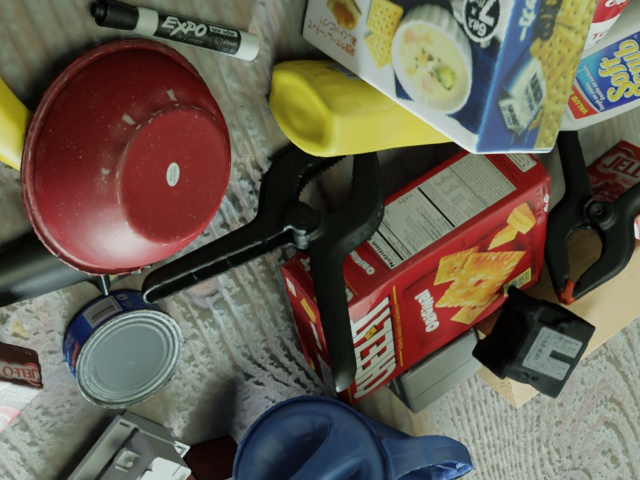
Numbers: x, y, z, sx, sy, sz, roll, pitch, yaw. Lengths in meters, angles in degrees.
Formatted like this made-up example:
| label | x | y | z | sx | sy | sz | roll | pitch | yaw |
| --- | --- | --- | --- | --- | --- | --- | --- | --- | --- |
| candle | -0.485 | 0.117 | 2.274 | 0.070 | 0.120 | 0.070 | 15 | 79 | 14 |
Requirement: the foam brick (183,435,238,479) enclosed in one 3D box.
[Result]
| label | x | y | z | sx | sy | sz | roll | pitch | yaw |
| --- | --- | --- | --- | --- | --- | --- | --- | --- | --- |
| foam brick | -0.090 | 0.216 | 0.908 | 0.052 | 0.051 | 0.078 | -13 | 124 | -29 |

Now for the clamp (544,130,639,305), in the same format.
| label | x | y | z | sx | sy | sz | roll | pitch | yaw |
| --- | --- | --- | --- | --- | --- | --- | --- | --- | --- |
| clamp | 0.232 | -0.030 | 0.923 | 0.171 | 0.120 | 0.039 | -59 | 159 | -8 |

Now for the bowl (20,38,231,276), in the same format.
| label | x | y | z | sx | sy | sz | roll | pitch | yaw |
| --- | --- | --- | --- | --- | --- | --- | --- | --- | --- |
| bowl | -0.110 | -0.047 | 0.695 | 0.161 | 0.055 | 0.162 | -20 | 118 | -42 |

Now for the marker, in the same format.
| label | x | y | z | sx | sy | sz | roll | pitch | yaw |
| --- | --- | --- | --- | --- | --- | --- | --- | --- | --- |
| marker | -0.094 | -0.139 | 0.702 | 0.120 | 0.020 | 0.020 | 6 | 114 | -38 |

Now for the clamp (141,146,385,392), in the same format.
| label | x | y | z | sx | sy | sz | roll | pitch | yaw |
| --- | --- | --- | --- | --- | --- | --- | --- | --- | --- |
| clamp | -0.005 | 0.001 | 0.773 | 0.209 | 0.165 | 0.036 | -53 | 164 | -23 |

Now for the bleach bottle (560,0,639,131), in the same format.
| label | x | y | z | sx | sy | sz | roll | pitch | yaw |
| --- | --- | --- | --- | --- | --- | --- | --- | --- | --- |
| bleach bottle | 0.231 | -0.139 | 0.902 | 0.250 | 0.068 | 0.102 | -30 | 127 | -14 |

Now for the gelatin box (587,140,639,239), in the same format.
| label | x | y | z | sx | sy | sz | roll | pitch | yaw |
| --- | --- | --- | --- | --- | --- | --- | --- | --- | --- |
| gelatin box | 0.285 | -0.048 | 0.977 | 0.073 | 0.089 | 0.030 | -36 | 129 | -11 |

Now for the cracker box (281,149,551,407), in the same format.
| label | x | y | z | sx | sy | sz | roll | pitch | yaw |
| --- | --- | --- | --- | --- | --- | --- | --- | --- | --- |
| cracker box | 0.084 | 0.028 | 0.866 | 0.213 | 0.072 | 0.164 | -33 | 149 | -13 |

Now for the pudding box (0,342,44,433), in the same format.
| label | x | y | z | sx | sy | sz | roll | pitch | yaw |
| --- | --- | --- | --- | --- | --- | --- | --- | --- | --- |
| pudding box | -0.256 | 0.101 | 0.709 | 0.113 | 0.039 | 0.090 | 21 | 127 | -40 |

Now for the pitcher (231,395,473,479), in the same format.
| label | x | y | z | sx | sy | sz | roll | pitch | yaw |
| --- | --- | --- | --- | --- | --- | --- | --- | --- | --- |
| pitcher | 0.045 | 0.210 | 0.906 | 0.145 | 0.149 | 0.242 | -63 | 152 | -3 |

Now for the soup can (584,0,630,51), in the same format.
| label | x | y | z | sx | sy | sz | roll | pitch | yaw |
| --- | --- | --- | --- | --- | --- | --- | --- | --- | --- |
| soup can | 0.203 | -0.195 | 0.811 | 0.068 | 0.068 | 0.102 | -34 | 168 | -13 |

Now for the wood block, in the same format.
| label | x | y | z | sx | sy | sz | roll | pitch | yaw |
| --- | --- | --- | --- | --- | --- | --- | --- | --- | --- |
| wood block | 0.227 | 0.048 | 0.998 | 0.206 | 0.090 | 0.091 | -35 | 132 | -13 |

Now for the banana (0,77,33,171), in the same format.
| label | x | y | z | sx | sy | sz | roll | pitch | yaw |
| --- | --- | --- | --- | --- | --- | --- | --- | --- | --- |
| banana | -0.199 | -0.102 | 0.639 | 0.069 | 0.037 | 0.198 | -28 | 130 | -17 |

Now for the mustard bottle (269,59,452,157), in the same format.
| label | x | y | z | sx | sy | sz | roll | pitch | yaw |
| --- | --- | --- | --- | --- | --- | --- | --- | --- | --- |
| mustard bottle | 0.065 | -0.103 | 0.784 | 0.191 | 0.096 | 0.058 | -9 | 121 | -31 |

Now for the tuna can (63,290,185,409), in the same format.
| label | x | y | z | sx | sy | sz | roll | pitch | yaw |
| --- | --- | --- | --- | --- | --- | --- | --- | --- | --- |
| tuna can | -0.146 | 0.081 | 0.795 | 0.086 | 0.034 | 0.086 | -17 | 126 | -26 |
